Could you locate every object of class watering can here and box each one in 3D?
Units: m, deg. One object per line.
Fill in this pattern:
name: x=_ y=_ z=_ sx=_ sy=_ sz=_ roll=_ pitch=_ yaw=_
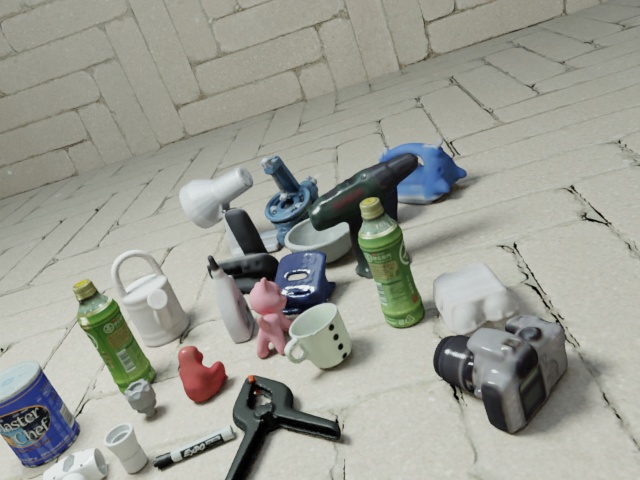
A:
watering can: x=-0.342 y=0.109 z=1.148 sx=0.172 sy=0.194 sz=0.101 roll=-1 pitch=30 yaw=37

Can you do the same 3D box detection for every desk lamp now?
desk lamp: x=-0.213 y=-0.067 z=1.402 sx=0.203 sy=0.214 sz=0.118 roll=-12 pitch=25 yaw=17

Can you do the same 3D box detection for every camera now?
camera: x=0.224 y=0.150 z=0.739 sx=0.143 sy=0.101 sz=0.136 roll=-35 pitch=28 yaw=-31

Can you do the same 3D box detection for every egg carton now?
egg carton: x=0.236 y=0.095 z=0.887 sx=0.107 sy=0.069 sz=0.150 roll=-19 pitch=24 yaw=2

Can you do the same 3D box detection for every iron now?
iron: x=0.214 y=-0.174 z=1.389 sx=0.257 sy=0.142 sz=0.119 roll=6 pitch=34 yaw=44

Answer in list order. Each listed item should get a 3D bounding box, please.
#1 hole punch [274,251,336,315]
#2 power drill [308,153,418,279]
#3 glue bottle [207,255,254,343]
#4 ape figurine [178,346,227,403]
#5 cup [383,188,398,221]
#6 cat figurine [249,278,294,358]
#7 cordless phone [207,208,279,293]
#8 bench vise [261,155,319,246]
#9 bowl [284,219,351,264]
hole punch: x=-0.033 y=0.081 z=1.099 sx=0.108 sy=0.091 sz=0.101 roll=-8 pitch=26 yaw=24
power drill: x=0.102 y=-0.040 z=1.107 sx=0.229 sy=0.209 sz=0.075 roll=-20 pitch=24 yaw=1
glue bottle: x=-0.169 y=0.102 z=1.057 sx=0.037 sy=0.173 sz=0.078 roll=-16 pitch=24 yaw=10
ape figurine: x=-0.203 y=0.214 z=0.945 sx=0.077 sy=0.092 sz=0.076 roll=-4 pitch=28 yaw=31
cup: x=0.128 y=-0.071 z=1.293 sx=0.118 sy=0.095 sz=0.091 roll=-25 pitch=24 yaw=-11
cat figurine: x=-0.093 y=0.126 z=1.015 sx=0.067 sy=0.118 sz=0.128 roll=-15 pitch=24 yaw=11
cordless phone: x=-0.182 y=0.019 z=1.228 sx=0.147 sy=0.185 sz=0.094 roll=-13 pitch=25 yaw=16
bench vise: x=-0.079 y=-0.119 z=1.402 sx=0.121 sy=0.220 sz=0.207 roll=-13 pitch=25 yaw=14
bowl: x=0.011 y=0.004 z=1.248 sx=0.167 sy=0.075 sz=0.167 roll=-16 pitch=24 yaw=8
